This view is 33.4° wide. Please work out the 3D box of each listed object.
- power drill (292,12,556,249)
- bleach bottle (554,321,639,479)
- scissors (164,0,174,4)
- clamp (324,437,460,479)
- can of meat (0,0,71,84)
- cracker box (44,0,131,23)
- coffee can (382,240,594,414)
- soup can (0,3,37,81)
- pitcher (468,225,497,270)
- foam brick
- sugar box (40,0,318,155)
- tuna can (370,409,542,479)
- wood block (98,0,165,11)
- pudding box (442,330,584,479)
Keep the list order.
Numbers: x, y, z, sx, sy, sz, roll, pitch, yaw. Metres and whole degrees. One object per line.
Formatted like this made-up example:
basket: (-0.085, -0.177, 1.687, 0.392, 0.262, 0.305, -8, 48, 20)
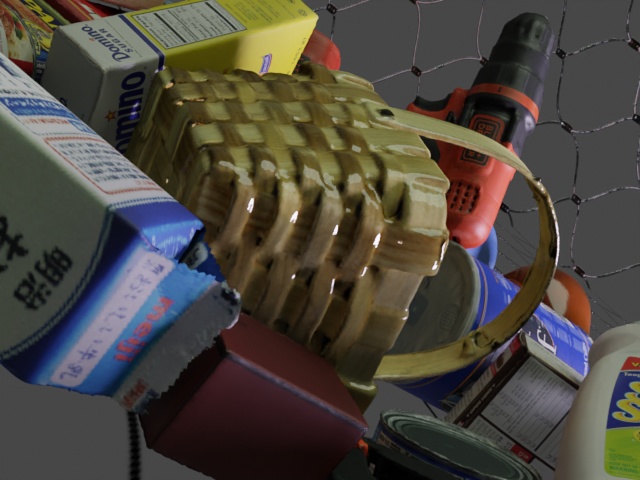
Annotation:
power drill: (0.061, -0.098, 0.763, 0.188, 0.184, 0.057, 16, -20, 20)
bleach bottle: (0.168, 0.103, 0.559, 0.102, 0.068, 0.250, 16, 22, 7)
scissors: (-0.108, -0.175, 0.881, 0.096, 0.016, 0.202, 34, 13, -26)
clamp: (0.043, 0.122, 0.424, 0.120, 0.039, 0.172, 16, 3, -41)
can of meat: (-0.199, -0.123, 0.662, 0.102, 0.057, 0.083, 41, 14, 13)
cracker box: (-0.120, -0.107, 0.806, 0.164, 0.072, 0.213, 39, 12, 6)
coffee can: (0.110, 0.075, 0.735, 0.140, 0.103, 0.103, 31, 13, -33)
soup can: (-0.194, -0.092, 0.520, 0.068, 0.068, 0.102, 41, 12, 11)
pitcher: (0.070, -0.019, 0.900, 0.145, 0.149, 0.242, 32, 5, 23)
foam brick: (-0.030, 0.067, 0.445, 0.078, 0.051, 0.053, 33, 12, -29)
sugar box: (-0.084, -0.092, 0.625, 0.048, 0.093, 0.175, 42, 41, 16)
tuna can: (0.065, 0.117, 0.533, 0.086, 0.034, 0.086, 21, 4, -2)
wood block: (-0.215, -0.236, 0.778, 0.205, 0.091, 0.090, 10, 11, -30)
pudding box: (0.141, 0.126, 0.664, 0.113, 0.090, 0.039, 37, 12, -9)
